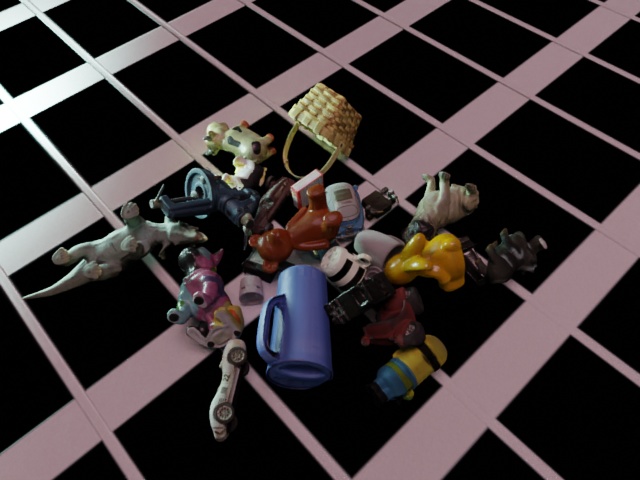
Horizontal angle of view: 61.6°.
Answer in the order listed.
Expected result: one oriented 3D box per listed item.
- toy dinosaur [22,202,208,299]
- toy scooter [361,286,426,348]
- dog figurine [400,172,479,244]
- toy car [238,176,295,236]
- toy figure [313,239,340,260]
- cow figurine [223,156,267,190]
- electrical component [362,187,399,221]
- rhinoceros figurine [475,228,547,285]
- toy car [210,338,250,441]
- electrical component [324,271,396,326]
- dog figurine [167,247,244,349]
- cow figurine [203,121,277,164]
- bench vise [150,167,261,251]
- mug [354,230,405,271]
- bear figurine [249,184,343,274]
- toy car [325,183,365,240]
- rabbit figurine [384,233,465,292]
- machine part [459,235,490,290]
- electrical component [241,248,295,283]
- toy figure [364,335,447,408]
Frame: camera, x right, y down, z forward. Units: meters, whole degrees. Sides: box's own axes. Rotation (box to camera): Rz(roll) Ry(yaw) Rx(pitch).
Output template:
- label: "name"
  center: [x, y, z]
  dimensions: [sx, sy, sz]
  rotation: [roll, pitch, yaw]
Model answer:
- label: "toy dinosaur"
  center: [-0.464, 0.029, 1.243]
  dimensions: [0.405, 0.192, 0.131]
  rotation: [-26, 77, 3]
- label: "toy scooter"
  center: [0.151, 0.171, 1.136]
  dimensions: [0.135, 0.075, 0.184]
  rotation: [-22, 23, 18]
- label: "dog figurine"
  center: [0.297, -0.050, 1.304]
  dimensions: [0.172, 0.121, 0.190]
  rotation: [20, 85, -10]
- label: "toy car"
  center: [-0.128, -0.090, 1.359]
  dimensions: [0.089, 0.053, 0.202]
  rotation: [21, 61, 20]
- label: "toy figure"
  center: [-0.002, -0.003, 1.292]
  dimensions: [0.064, 0.057, 0.155]
  rotation: [0, 40, -48]
- label: "cow figurine"
  center: [-0.205, -0.135, 1.389]
  dimensions: [0.098, 0.068, 0.167]
  rotation: [19, 59, 8]
- label: "electrical component"
  center: [0.150, -0.094, 1.353]
  dimensions: [0.102, 0.045, 0.078]
  rotation: [-29, 60, -17]
- label: "rhinoceros figurine"
  center: [0.437, 0.034, 1.210]
  dimensions: [0.190, 0.073, 0.112]
  rotation: [-27, 62, -34]
- label: "toy car"
  center: [-0.182, 0.297, 1.074]
  dimensions: [0.056, 0.073, 0.202]
  rotation: [7, 55, 3]
- label: "electrical component"
  center: [0.091, 0.121, 1.127]
  dimensions: [0.134, 0.115, 0.058]
  rotation: [-16, 74, -55]
- label: "dog figurine"
  center: [-0.242, 0.112, 1.191]
  dimensions: [0.108, 0.191, 0.219]
  rotation: [-37, 25, 20]
- label: "cow figurine"
  center: [-0.232, -0.265, 1.472]
  dimensions: [0.195, 0.085, 0.127]
  rotation: [30, 55, 20]
- label: "bench vise"
  center: [-0.266, -0.083, 1.236]
  dimensions: [0.240, 0.128, 0.224]
  rotation: [-13, 55, -42]
- label: "mug"
  center: [0.141, 0.015, 1.260]
  dimensions: [0.107, 0.080, 0.109]
  rotation: [33, 50, 31]
- label: "bear figurine"
  center: [-0.059, -0.020, 1.199]
  dimensions: [0.196, 0.131, 0.120]
  rotation: [-21, 61, -13]
- label: "toy car"
  center: [0.052, -0.084, 1.318]
  dimensions: [0.109, 0.102, 0.162]
  rotation: [-12, 53, -4]
- label: "rabbit figurine"
  center: [0.224, 0.056, 1.173]
  dimensions: [0.173, 0.162, 0.122]
  rotation: [-14, 72, 6]
- label: "machine part"
  center: [0.349, 0.050, 1.249]
  dimensions: [0.084, 0.039, 0.139]
  rotation: [-15, 54, -14]
- label: "electrical component"
  center: [-0.115, 0.057, 1.257]
  dimensions: [0.119, 0.047, 0.075]
  rotation: [16, 57, 13]
- label: "toy figure"
  center: [0.177, 0.262, 1.073]
  dimensions: [0.180, 0.089, 0.082]
  rotation: [-31, 101, -23]
